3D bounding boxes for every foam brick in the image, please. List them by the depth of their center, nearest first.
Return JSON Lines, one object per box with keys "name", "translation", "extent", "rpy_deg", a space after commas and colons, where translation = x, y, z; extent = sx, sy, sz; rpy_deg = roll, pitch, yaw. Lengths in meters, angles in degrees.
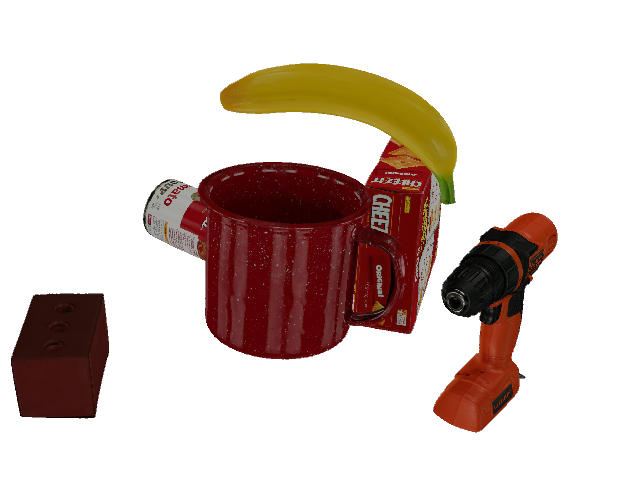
{"name": "foam brick", "translation": [-0.179, 0.079, 0.743], "extent": [0.053, 0.051, 0.078], "rpy_deg": [0, 31, -3]}

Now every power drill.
{"name": "power drill", "translation": [0.154, 0.080, 0.984], "extent": [0.057, 0.188, 0.184], "rpy_deg": [24, 32, 27]}

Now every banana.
{"name": "banana", "translation": [0.025, -0.095, 0.805], "extent": [0.197, 0.069, 0.037], "rpy_deg": [23, -1, -3]}

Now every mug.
{"name": "mug", "translation": [-0.010, 0.013, 0.576], "extent": [0.117, 0.081, 0.093], "rpy_deg": [11, 25, 14]}

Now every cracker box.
{"name": "cracker box", "translation": [0.091, -0.016, 1.206], "extent": [0.072, 0.164, 0.213], "rpy_deg": [7, 22, 11]}

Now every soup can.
{"name": "soup can", "translation": [-0.128, -0.018, 1.134], "extent": [0.102, 0.068, 0.068], "rpy_deg": [23, 11, 26]}
